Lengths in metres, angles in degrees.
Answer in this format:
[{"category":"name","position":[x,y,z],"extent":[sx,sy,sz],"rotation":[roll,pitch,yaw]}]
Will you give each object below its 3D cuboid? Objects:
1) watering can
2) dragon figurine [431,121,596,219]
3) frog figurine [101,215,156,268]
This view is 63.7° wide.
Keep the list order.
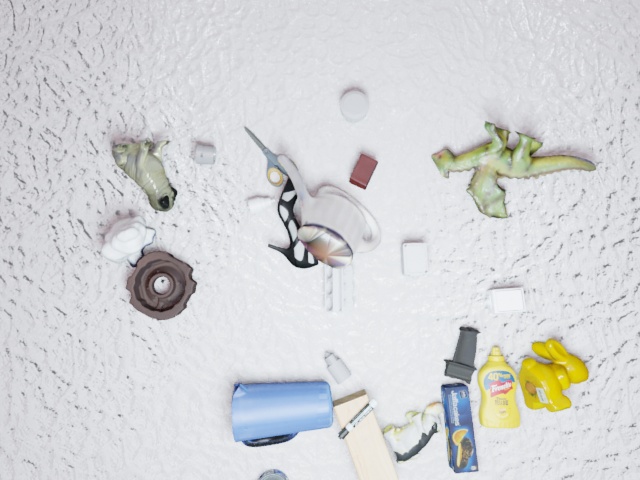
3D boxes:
[{"category":"watering can","position":[0.004,-0.066,1.309],"extent":[0.346,0.102,0.229],"rotation":[34,44,-8]},{"category":"dragon figurine","position":[0.503,-0.173,1.384],"extent":[0.411,0.123,0.241],"rotation":[23,98,6]},{"category":"frog figurine","position":[-0.499,-0.003,1.313],"extent":[0.138,0.158,0.123],"rotation":[-42,82,-5]}]
